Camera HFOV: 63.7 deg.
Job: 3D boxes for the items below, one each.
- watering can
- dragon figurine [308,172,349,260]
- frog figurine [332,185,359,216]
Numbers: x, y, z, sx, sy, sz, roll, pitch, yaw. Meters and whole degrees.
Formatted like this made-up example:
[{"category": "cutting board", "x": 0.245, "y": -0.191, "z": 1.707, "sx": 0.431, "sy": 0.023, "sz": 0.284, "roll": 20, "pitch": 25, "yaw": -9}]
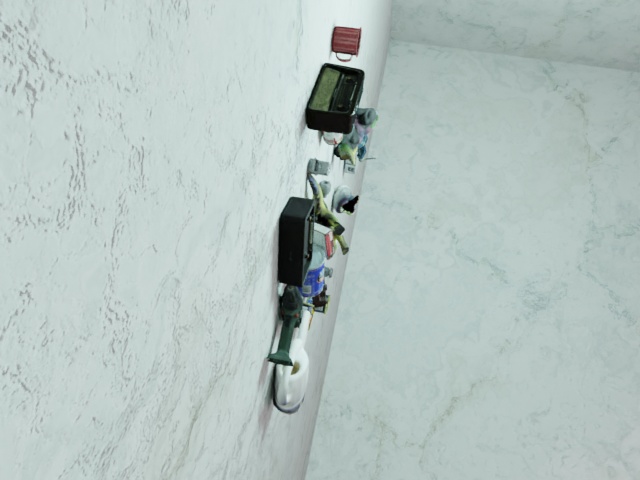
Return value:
[{"category": "watering can", "x": -0.081, "y": 0.407, "z": 1.674, "sx": 0.355, "sy": 0.104, "sz": 0.219, "roll": -68, "pitch": 167, "yaw": -59}, {"category": "dragon figurine", "x": 0.005, "y": -0.089, "z": 1.767, "sx": 0.248, "sy": 0.122, "sz": 0.402, "roll": -106, "pitch": -177, "yaw": -61}, {"category": "frog figurine", "x": 0.100, "y": -0.197, "z": 2.359, "sx": 0.163, "sy": 0.123, "sz": 0.134, "roll": -124, "pitch": -162, "yaw": -45}]
